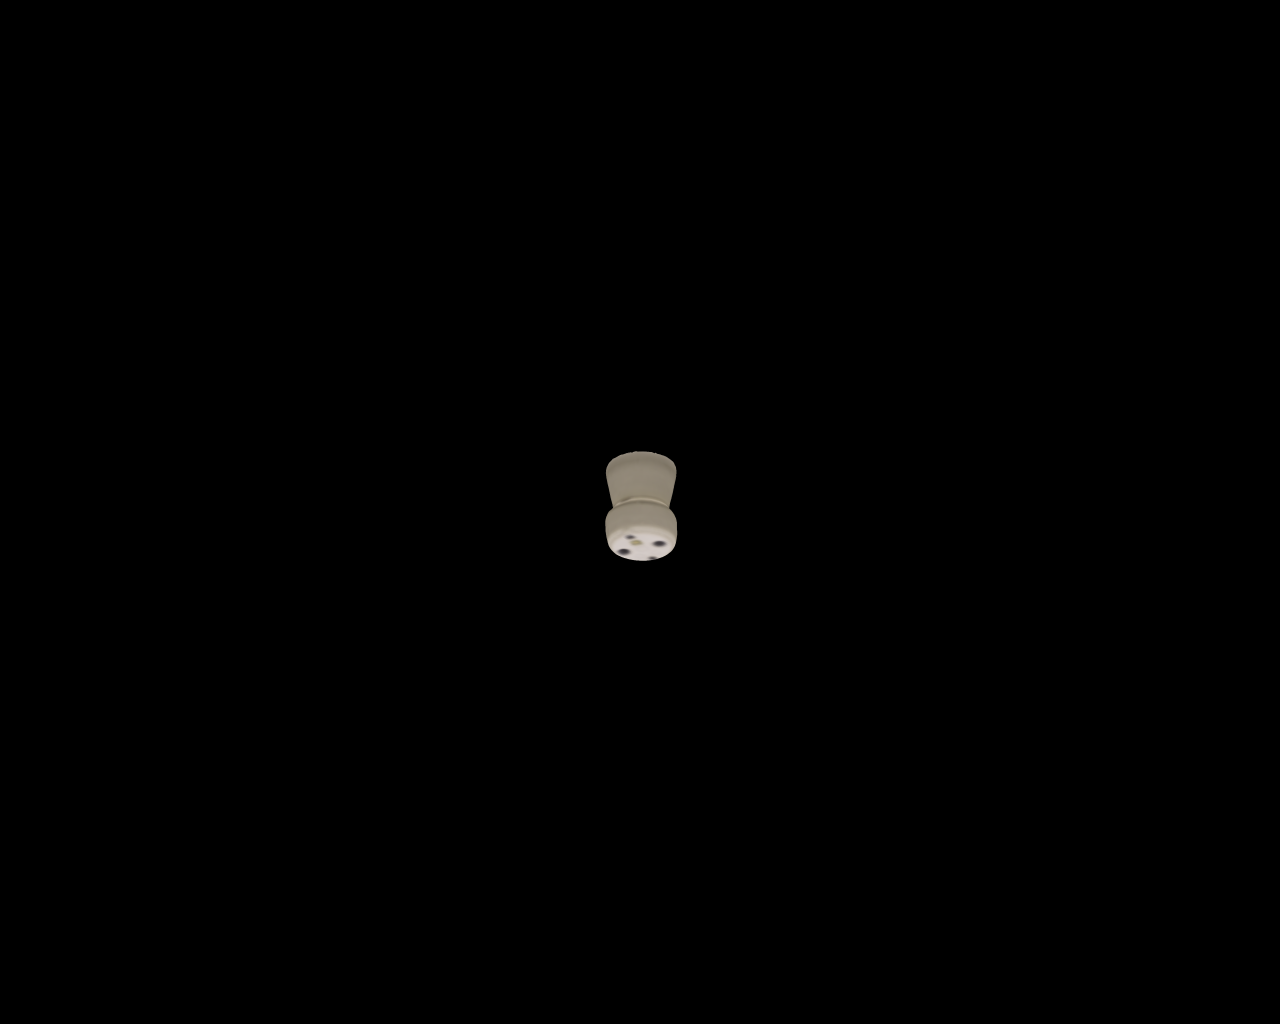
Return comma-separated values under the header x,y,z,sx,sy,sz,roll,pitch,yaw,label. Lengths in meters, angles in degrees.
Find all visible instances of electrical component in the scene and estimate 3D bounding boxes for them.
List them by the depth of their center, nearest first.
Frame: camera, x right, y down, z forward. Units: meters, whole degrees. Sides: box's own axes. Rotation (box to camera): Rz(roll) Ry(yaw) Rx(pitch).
x,y,z,sx,sy,sz,roll,pitch,yaw,label
0.001,-0.003,0.650,0.045,0.055,0.044,0,-29,0,electrical component
